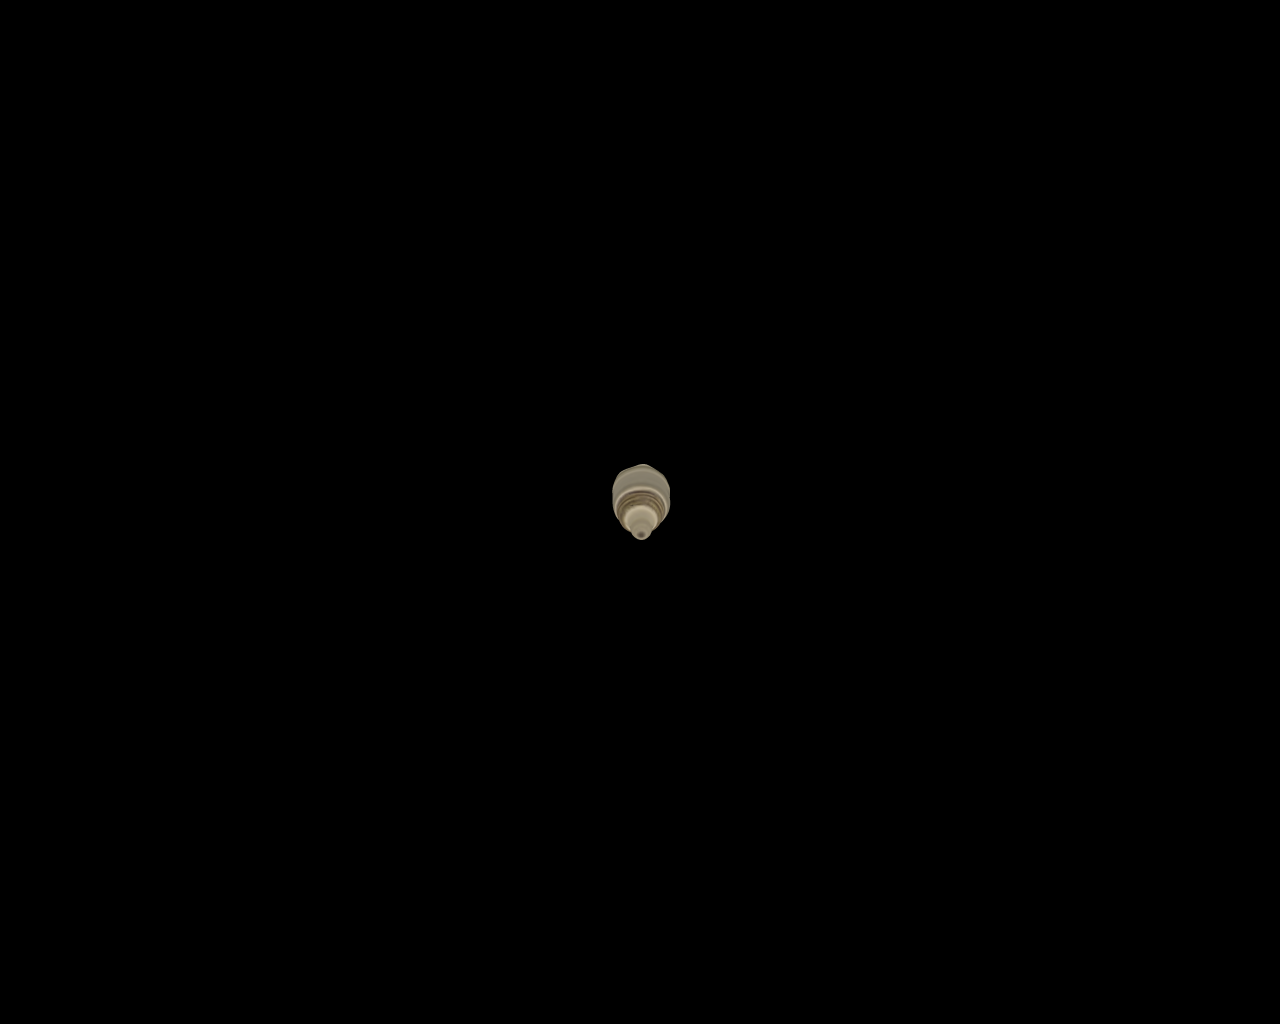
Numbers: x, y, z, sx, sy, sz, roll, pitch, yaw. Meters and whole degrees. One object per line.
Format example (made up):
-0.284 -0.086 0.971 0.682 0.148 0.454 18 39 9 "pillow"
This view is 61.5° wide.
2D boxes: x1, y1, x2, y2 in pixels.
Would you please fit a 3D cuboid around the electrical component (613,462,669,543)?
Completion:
0.001 -0.003 0.650 0.035 0.035 0.061 0 32 0 "electrical component"
